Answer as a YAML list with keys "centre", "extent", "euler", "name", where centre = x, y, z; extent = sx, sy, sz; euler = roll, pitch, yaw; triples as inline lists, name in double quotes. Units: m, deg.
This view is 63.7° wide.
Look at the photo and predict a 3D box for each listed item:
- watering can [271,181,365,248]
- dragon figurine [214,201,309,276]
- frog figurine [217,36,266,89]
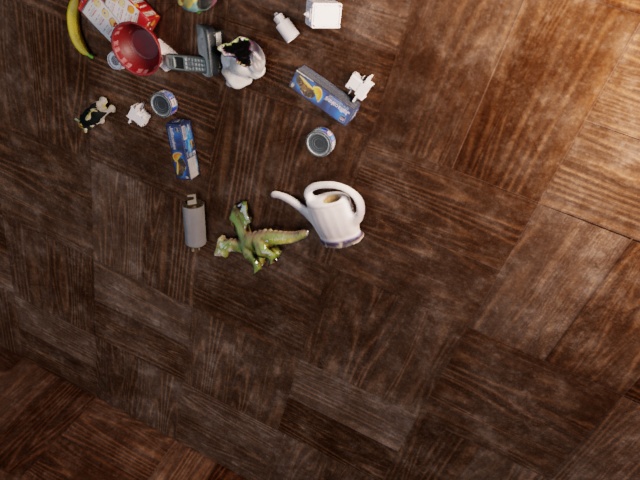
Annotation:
- centre: [0.005, -0.082, 1.631]
  extent: [0.347, 0.106, 0.221]
  euler: [0, 120, 40]
  name: "watering can"
- centre: [-0.227, -0.023, 1.769]
  extent: [0.404, 0.124, 0.243]
  euler: [-35, 92, 36]
  name: "dragon figurine"
- centre: [-0.224, -0.506, 1.499]
  extent: [0.137, 0.124, 0.157]
  euler: [17, 161, 4]
  name: "frog figurine"
